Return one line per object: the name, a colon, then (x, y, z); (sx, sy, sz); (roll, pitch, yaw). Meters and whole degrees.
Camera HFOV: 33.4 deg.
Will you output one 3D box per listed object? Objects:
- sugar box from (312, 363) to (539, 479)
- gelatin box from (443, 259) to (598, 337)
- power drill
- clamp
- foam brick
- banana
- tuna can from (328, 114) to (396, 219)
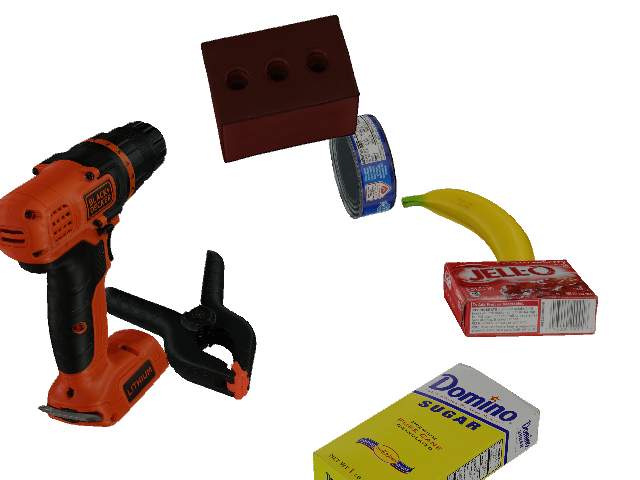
sugar box: (0.089, 0.171, 0.884); (0.175, 0.048, 0.093); (-28, 40, -31)
gelatin box: (0.132, 0.037, 0.717); (0.089, 0.030, 0.073); (-1, 18, -3)
power drill: (-0.155, 0.021, 0.759); (0.057, 0.188, 0.184); (4, 25, 22)
clamp: (-0.103, 0.071, 0.949); (0.120, 0.039, 0.172); (-33, 53, -26)
foam brick: (-0.022, -0.083, 0.588); (0.078, 0.053, 0.051); (-13, -17, -4)
banana: (0.164, -0.008, 1.080); (0.069, 0.037, 0.198); (-34, 39, -14)
tuna can: (0.036, -0.063, 0.907); (0.033, 0.086, 0.086); (-13, 2, -11)
